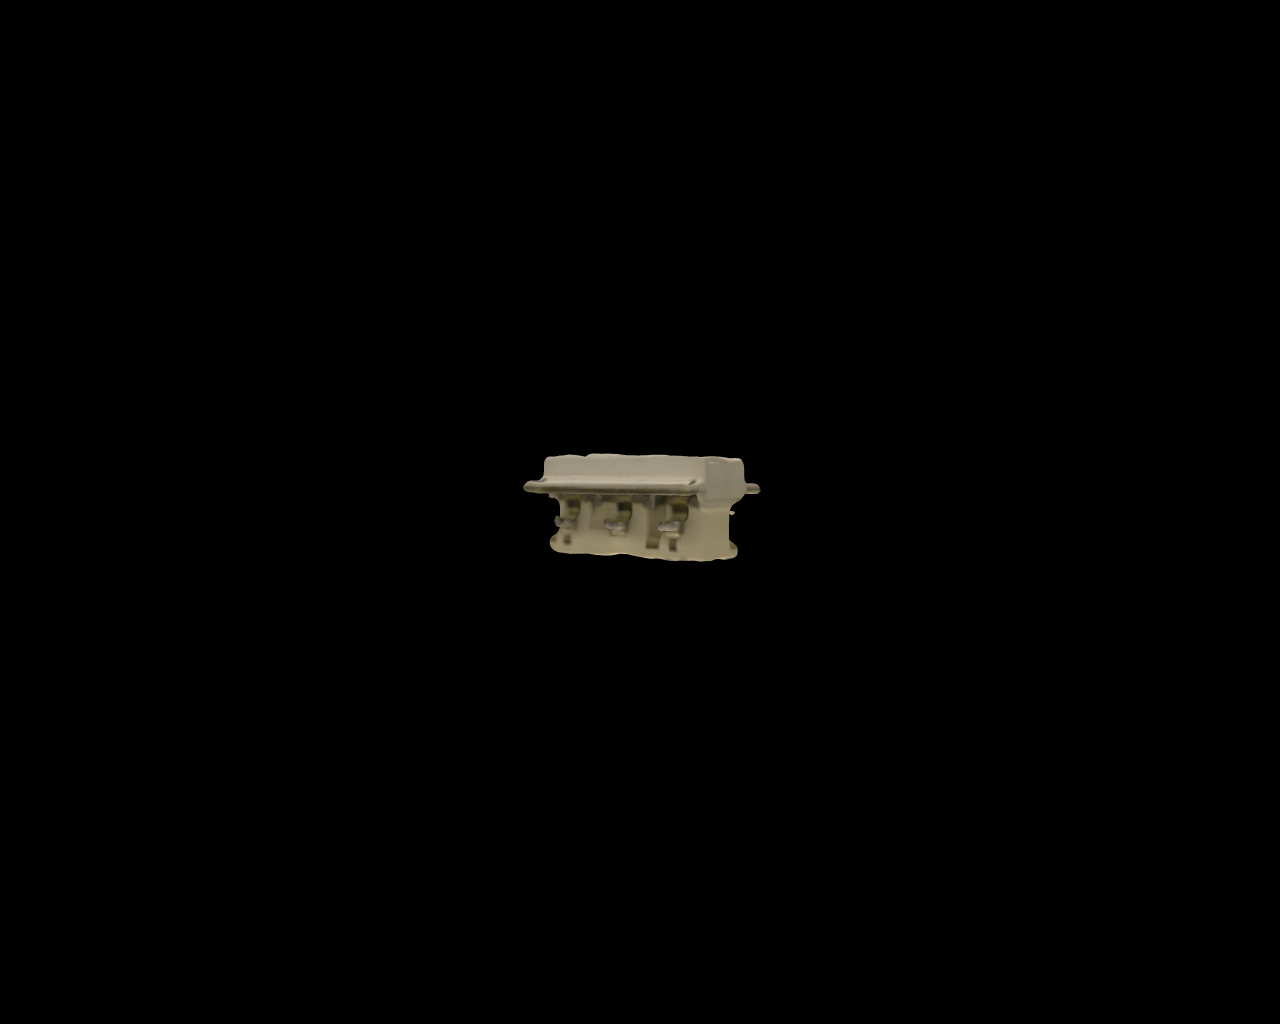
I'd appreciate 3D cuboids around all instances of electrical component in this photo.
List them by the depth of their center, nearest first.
[{"bbox_3d":[0.001,-0.003,0.650,0.121,0.063,0.079,3,5,37],"label":"electrical component"}]
